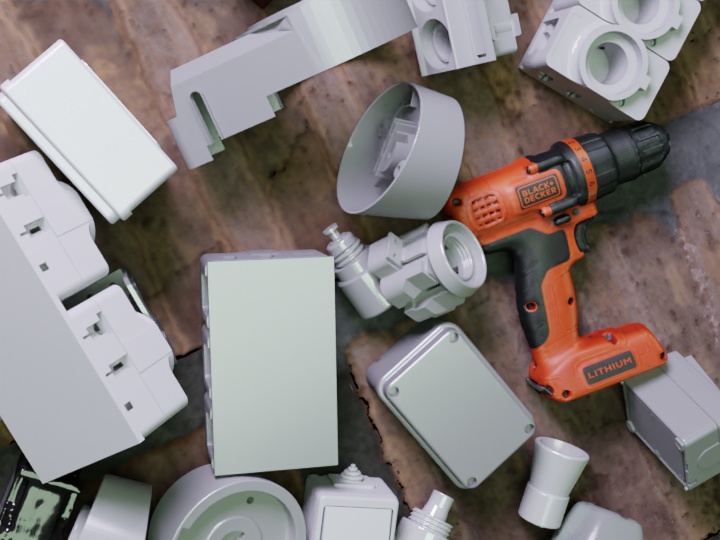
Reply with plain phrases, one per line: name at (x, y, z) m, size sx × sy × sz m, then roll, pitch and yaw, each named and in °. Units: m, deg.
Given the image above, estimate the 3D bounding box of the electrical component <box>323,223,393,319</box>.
electrical component at (0.000, 0.000, 0.793) m, size 0.040 × 0.040 × 0.078 m, roll -38°, pitch 103°, yaw -7°

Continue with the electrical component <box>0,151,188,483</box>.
electrical component at (-0.201, 0.030, 0.686) m, size 0.105 × 0.060 × 0.186 m, roll -26°, pitch 97°, yaw 36°

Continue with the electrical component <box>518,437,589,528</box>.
electrical component at (0.150, 0.170, 0.849) m, size 0.044 × 0.044 × 0.065 m, roll 15°, pitch 98°, yaw -15°

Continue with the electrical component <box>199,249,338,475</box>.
electrical component at (-0.066, 0.063, 0.774) m, size 0.089 × 0.062 × 0.150 m, roll -3°, pitch 97°, yaw -13°

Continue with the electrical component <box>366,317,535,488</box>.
electrical component at (0.069, 0.099, 0.812) m, size 0.078 × 0.057 × 0.113 m, roll -42°, pitch 104°, yaw -6°

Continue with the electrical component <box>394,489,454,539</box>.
electrical component at (0.051, 0.201, 0.828) m, size 0.048 × 0.048 × 0.062 m, roll 30°, pitch 79°, yaw -15°

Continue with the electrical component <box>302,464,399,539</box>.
electrical component at (-0.009, 0.194, 0.803) m, size 0.062 × 0.061 × 0.096 m, roll 6°, pitch 95°, yaw -14°

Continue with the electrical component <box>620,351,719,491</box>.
electrical component at (0.251, 0.111, 0.842) m, size 0.061 × 0.096 × 0.061 m, roll -27°, pitch 131°, yaw -9°

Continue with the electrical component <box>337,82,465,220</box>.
electrical component at (0.030, -0.083, 0.763) m, size 0.064 × 0.099 × 0.099 m, roll 10°, pitch 94°, yaw -20°

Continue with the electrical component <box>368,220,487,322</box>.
electrical component at (0.053, -0.002, 0.774) m, size 0.078 × 0.057 × 0.058 m, roll 36°, pitch 45°, yaw -33°

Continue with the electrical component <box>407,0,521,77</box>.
electrical component at (0.068, -0.207, 0.769) m, size 0.063 × 0.079 × 0.121 m, roll -19°, pitch 101°, yaw -30°

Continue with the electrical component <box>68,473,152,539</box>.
electrical component at (-0.171, 0.194, 0.747) m, size 0.064 × 0.099 × 0.099 m, roll 23°, pitch 91°, yaw -9°

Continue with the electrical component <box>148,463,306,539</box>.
electrical component at (-0.100, 0.191, 0.777) m, size 0.108 × 0.060 × 0.108 m, roll -9°, pitch 107°, yaw -31°

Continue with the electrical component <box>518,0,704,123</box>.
electrical component at (0.200, -0.197, 0.806) m, size 0.089 × 0.062 × 0.150 m, roll 28°, pitch 90°, yaw -15°

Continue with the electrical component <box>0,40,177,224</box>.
electrical component at (-0.179, -0.088, 0.705) m, size 0.056 × 0.109 × 0.108 m, roll -43°, pitch 104°, yaw -8°
